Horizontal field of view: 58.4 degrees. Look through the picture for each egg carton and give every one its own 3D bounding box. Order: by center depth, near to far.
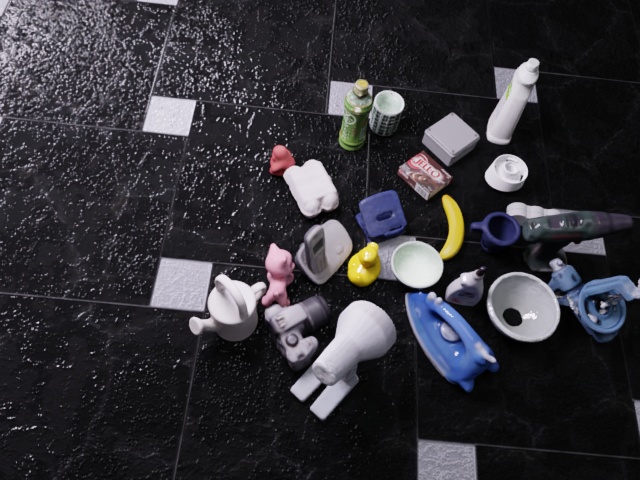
[{"bbox_3d":[-0.020,-0.128,1.427,0.107,0.069,0.150,-22,66,-15],"label":"egg carton"}]

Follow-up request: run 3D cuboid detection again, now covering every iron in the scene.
[{"bbox_3d":[0.280,0.192,1.242,0.119,0.141,0.258,-32,69,-19],"label":"iron"}]

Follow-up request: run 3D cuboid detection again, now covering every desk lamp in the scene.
[{"bbox_3d":[0.047,0.243,1.155,0.117,0.213,0.203,38,66,15],"label":"desk lamp"}]

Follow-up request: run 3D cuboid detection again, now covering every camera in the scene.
[{"bbox_3d":[-0.036,0.186,1.242,0.137,0.101,0.143,-27,67,-17],"label":"camera"}]

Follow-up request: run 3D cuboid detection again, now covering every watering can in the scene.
[{"bbox_3d":[-0.188,0.142,1.199,0.100,0.194,0.173,28,64,10],"label":"watering can"}]

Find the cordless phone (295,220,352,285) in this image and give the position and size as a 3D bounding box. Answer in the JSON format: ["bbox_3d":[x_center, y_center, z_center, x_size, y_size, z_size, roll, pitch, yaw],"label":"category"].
[{"bbox_3d":[0.012,0.005,1.294,0.094,0.185,0.148,34,65,13],"label":"cordless phone"}]

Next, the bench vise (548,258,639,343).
[{"bbox_3d":[0.597,0.120,1.263,0.207,0.220,0.122,32,64,12],"label":"bench vise"}]

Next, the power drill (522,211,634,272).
[{"bbox_3d":[0.571,-0.001,1.331,0.229,0.208,0.075,0,62,-5],"label":"power drill"}]

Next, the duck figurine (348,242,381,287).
[{"bbox_3d":[0.107,0.052,1.333,0.077,0.086,0.105,25,63,9],"label":"duck figurine"}]

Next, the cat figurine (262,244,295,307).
[{"bbox_3d":[-0.092,0.078,1.284,0.067,0.118,0.128,6,62,-1],"label":"cat figurine"}]

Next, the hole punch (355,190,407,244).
[{"bbox_3d":[0.153,-0.055,1.391,0.109,0.091,0.101,-20,65,-14],"label":"hole punch"}]

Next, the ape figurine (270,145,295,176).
[{"bbox_3d":[-0.099,-0.207,1.449,0.076,0.092,0.078,31,64,11],"label":"ape figurine"}]

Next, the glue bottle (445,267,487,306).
[{"bbox_3d":[0.337,0.099,1.278,0.078,0.173,0.037,7,62,-1],"label":"glue bottle"}]

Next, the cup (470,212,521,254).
[{"bbox_3d":[0.413,-0.009,1.386,0.117,0.095,0.091,7,62,-1],"label":"cup"}]

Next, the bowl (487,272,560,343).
[{"bbox_3d":[0.454,0.163,1.310,0.167,0.075,0.167,2,62,-4],"label":"bowl"}]
